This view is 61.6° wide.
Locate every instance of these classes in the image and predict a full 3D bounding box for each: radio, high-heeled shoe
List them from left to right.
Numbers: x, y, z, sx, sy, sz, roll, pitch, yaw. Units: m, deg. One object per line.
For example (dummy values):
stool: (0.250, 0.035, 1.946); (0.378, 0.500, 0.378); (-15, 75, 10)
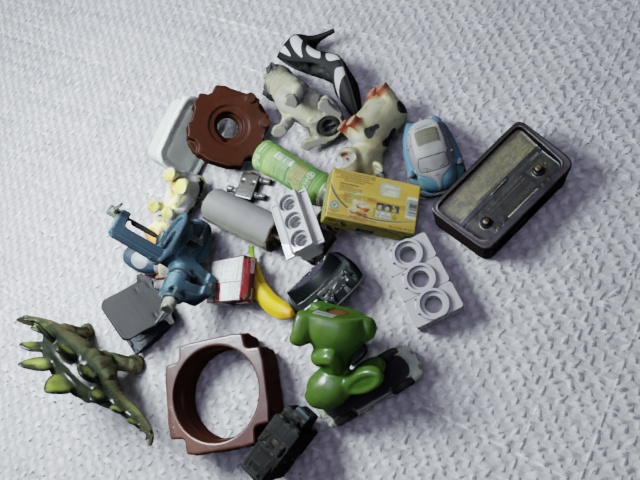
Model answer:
high-heeled shoe: (-0.006, -0.342, 1.141); (0.145, 0.086, 0.249); (-23, 69, 19)
radio: (0.325, -0.085, 0.961); (0.229, 0.073, 0.131); (-45, 67, 0)

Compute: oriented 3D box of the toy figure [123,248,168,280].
toy figure: (-0.343, 0.053, 1.135); (0.155, 0.058, 0.064); (17, 118, 19)

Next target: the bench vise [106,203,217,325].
bench vise: (-0.308, 0.022, 1.032); (0.129, 0.240, 0.223); (-25, 38, 48)

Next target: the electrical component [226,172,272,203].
electrical component: (-0.151, -0.114, 1.142); (0.094, 0.021, 0.063); (13, 78, 17)

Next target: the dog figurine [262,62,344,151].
dog figurine: (-0.031, -0.294, 1.132); (0.121, 0.172, 0.191); (-50, 33, 32)

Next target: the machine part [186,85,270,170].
machine part: (-0.193, -0.235, 1.127); (0.179, 0.056, 0.179); (0, 91, -14)

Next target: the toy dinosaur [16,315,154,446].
toy dinosaur: (-0.448, 0.251, 1.030); (0.472, 0.198, 0.105); (25, 85, 24)

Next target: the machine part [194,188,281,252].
machine part: (-0.154, -0.042, 1.093); (0.243, 0.079, 0.079); (24, 82, 23)

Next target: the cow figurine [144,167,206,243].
cow figurine: (-0.311, -0.068, 1.149); (0.068, 0.098, 0.167); (36, 105, 20)

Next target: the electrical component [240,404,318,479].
electrical component: (-0.062, 0.347, 0.928); (0.058, 0.114, 0.134); (36, 89, 21)

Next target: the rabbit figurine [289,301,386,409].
rabbit figurine: (0.031, 0.201, 0.898); (0.159, 0.121, 0.170); (9, 98, 10)

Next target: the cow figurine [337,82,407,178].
cow figurine: (0.101, -0.196, 1.049); (0.127, 0.085, 0.195); (41, 74, -13)

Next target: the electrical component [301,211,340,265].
electrical component: (-0.004, -0.002, 1.052); (0.078, 0.045, 0.102); (40, 88, 21)

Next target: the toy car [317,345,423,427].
toy car: (0.084, 0.256, 0.944); (0.202, 0.056, 0.073); (-32, 74, 7)

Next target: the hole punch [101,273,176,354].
hole punch: (-0.368, 0.157, 1.104); (0.116, 0.092, 0.142); (-31, 61, -25)

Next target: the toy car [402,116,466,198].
toy car: (0.209, -0.169, 1.007); (0.109, 0.103, 0.161); (-14, 72, 11)

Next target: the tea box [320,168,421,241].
tea box: (0.092, -0.064, 0.996); (0.170, 0.068, 0.098); (13, 76, -5)

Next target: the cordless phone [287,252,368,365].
cordless phone: (0.041, 0.125, 0.993); (0.146, 0.088, 0.184); (-43, 78, 1)

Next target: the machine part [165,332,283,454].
machine part: (-0.177, 0.284, 0.998); (0.201, 0.087, 0.201); (-15, 72, 13)
